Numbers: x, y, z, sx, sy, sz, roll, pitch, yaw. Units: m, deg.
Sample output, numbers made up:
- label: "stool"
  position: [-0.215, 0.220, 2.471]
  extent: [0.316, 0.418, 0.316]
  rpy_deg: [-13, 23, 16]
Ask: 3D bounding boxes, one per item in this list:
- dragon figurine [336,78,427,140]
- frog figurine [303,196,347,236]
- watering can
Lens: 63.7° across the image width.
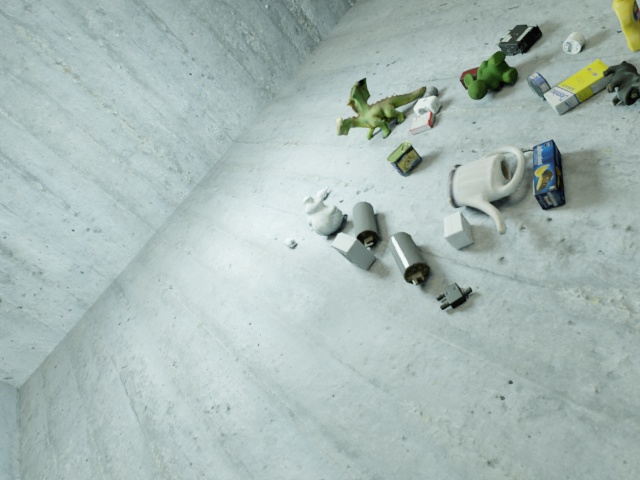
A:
- label: "dragon figurine"
  position: [0.230, -0.564, 2.139]
  extent: [0.410, 0.240, 0.124]
  rpy_deg: [-46, 24, 2]
- label: "frog figurine"
  position: [0.006, -0.095, 1.897]
  extent: [0.136, 0.157, 0.125]
  rpy_deg: [-15, 43, 42]
- label: "watering can"
  position: [0.457, -0.139, 1.445]
  extent: [0.223, 0.102, 0.355]
  rpy_deg: [-14, 39, 44]
